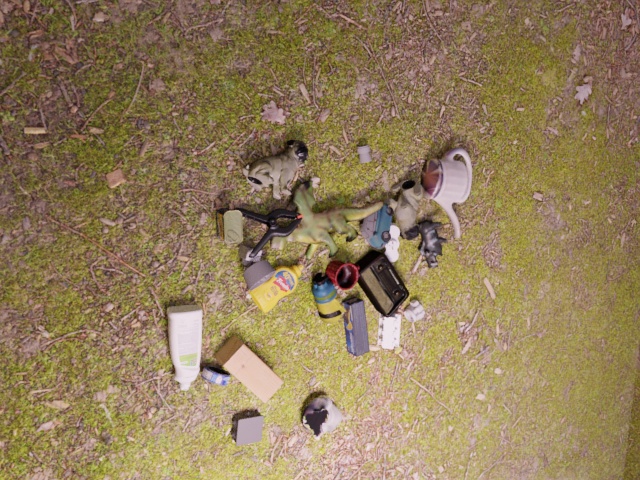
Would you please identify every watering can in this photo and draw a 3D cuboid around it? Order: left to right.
[{"bbox_3d":[0.482,-0.180,1.943,0.224,0.104,0.346,3,95,-30],"label":"watering can"}]

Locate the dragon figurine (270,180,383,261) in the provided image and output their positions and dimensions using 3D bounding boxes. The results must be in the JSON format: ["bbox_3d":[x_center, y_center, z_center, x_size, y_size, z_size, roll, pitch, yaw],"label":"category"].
[{"bbox_3d":[0.005,-0.085,1.683,0.415,0.122,0.240,-40,107,-20],"label":"dragon figurine"}]

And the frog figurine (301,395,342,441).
[{"bbox_3d":[0.011,0.610,1.801,0.159,0.122,0.137,3,89,-67],"label":"frog figurine"}]
